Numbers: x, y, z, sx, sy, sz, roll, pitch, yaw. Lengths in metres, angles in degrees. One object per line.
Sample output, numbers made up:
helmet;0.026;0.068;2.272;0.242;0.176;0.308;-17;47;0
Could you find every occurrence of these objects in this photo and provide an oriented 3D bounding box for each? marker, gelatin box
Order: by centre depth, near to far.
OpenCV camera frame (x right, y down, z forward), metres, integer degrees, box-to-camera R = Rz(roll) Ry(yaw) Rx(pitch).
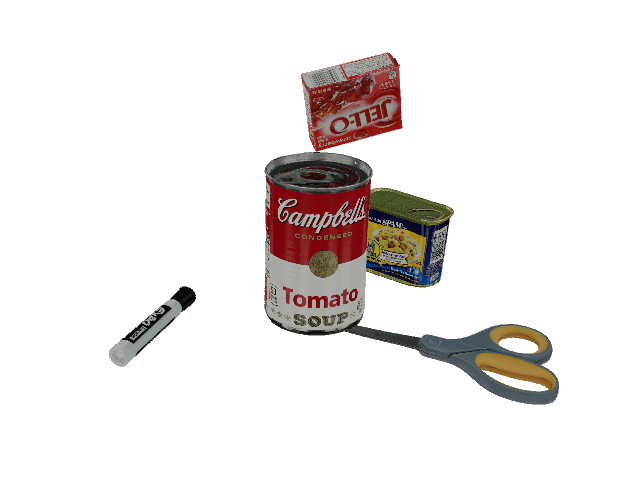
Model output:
marker;-0.147;0.074;0.954;0.020;0.020;0.121;0;25;28
gelatin box;0.031;-0.128;0.992;0.089;0.073;0.030;-15;45;-8

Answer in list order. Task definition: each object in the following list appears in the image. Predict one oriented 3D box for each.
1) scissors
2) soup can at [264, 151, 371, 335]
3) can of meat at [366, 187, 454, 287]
scissors;0.108;0.082;0.896;0.202;0.016;0.096;21;36;20
soup can;-0.003;0.002;0.690;0.068;0.102;0.068;1;23;-1
can of meat;0.091;-0.003;1.182;0.102;0.084;0.057;19;26;29
